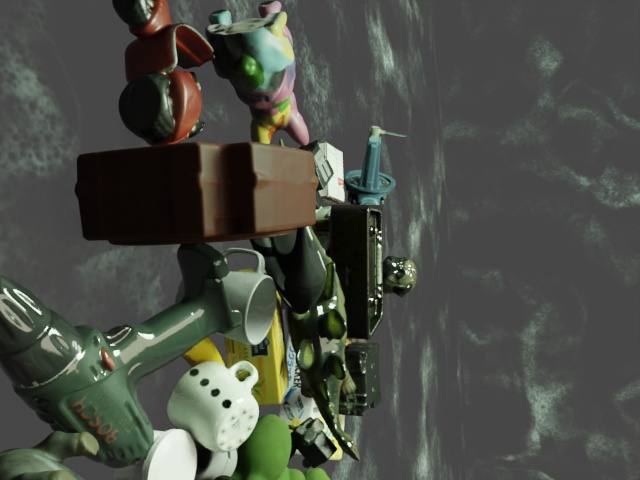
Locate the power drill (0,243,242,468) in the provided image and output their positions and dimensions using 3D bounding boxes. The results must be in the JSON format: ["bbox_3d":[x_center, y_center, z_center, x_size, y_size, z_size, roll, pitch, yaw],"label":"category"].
[{"bbox_3d":[-0.173,0.082,0.495,0.207,0.086,0.231,-45,134,-43],"label":"power drill"}]

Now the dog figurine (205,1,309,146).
[{"bbox_3d":[-0.077,-0.213,0.766,0.192,0.108,0.218,-101,176,-53],"label":"dog figurine"}]

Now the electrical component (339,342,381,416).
[{"bbox_3d":[0.074,0.246,0.977,0.134,0.058,0.114,1,89,-69],"label":"electrical component"}]

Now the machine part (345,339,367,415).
[{"bbox_3d":[0.058,0.275,1.109,0.179,0.056,0.179,-2,90,-68],"label":"machine part"}]

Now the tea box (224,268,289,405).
[{"bbox_3d":[-0.087,0.127,0.732,0.098,0.068,0.169,-59,143,-82],"label":"tea box"}]

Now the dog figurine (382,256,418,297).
[{"bbox_3d":[0.115,0.064,1.102,0.172,0.191,0.121,-55,137,-58],"label":"dog figurine"}]

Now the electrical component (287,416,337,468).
[{"bbox_3d":[-0.023,0.295,0.779,0.045,0.102,0.078,-30,81,-42],"label":"electrical component"}]

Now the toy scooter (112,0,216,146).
[{"bbox_3d":[-0.166,-0.190,0.611,0.135,0.075,0.183,-4,86,-69],"label":"toy scooter"}]

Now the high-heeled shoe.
[{"bbox_3d":[-0.070,-0.018,0.709,0.086,0.249,0.145,-18,132,-25],"label":"high-heeled shoe"}]

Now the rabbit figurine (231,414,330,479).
[{"bbox_3d":[-0.078,0.315,0.710,0.159,0.121,0.170,-32,122,-46],"label":"rabbit figurine"}]

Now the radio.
[{"bbox_3d":[0.068,0.050,0.954,0.131,0.073,0.229,-17,109,-71],"label":"radio"}]

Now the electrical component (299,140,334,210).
[{"bbox_3d":[-0.009,-0.115,0.994,0.119,0.048,0.075,66,29,-19],"label":"electrical component"}]

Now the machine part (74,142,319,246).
[{"bbox_3d":[-0.117,-0.044,0.537,0.201,0.201,0.087,-8,97,-68],"label":"machine part"}]

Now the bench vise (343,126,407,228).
[{"bbox_3d":[0.106,-0.122,1.172,0.224,0.129,0.240,-66,164,-61],"label":"bench vise"}]

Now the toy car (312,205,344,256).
[{"bbox_3d":[-0.002,-0.003,0.978,0.202,0.074,0.056,-61,145,-52],"label":"toy car"}]

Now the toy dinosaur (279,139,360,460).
[{"bbox_3d":[-0.010,0.087,0.802,0.198,0.105,0.471,99,-24,-72],"label":"toy dinosaur"}]

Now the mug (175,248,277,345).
[{"bbox_3d":[-0.114,0.062,0.641,0.080,0.107,0.109,22,76,-72],"label":"mug"}]

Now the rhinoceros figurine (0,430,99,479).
[{"bbox_3d":[-0.199,0.248,0.428,0.073,0.112,0.190,-121,-173,-77],"label":"rhinoceros figurine"}]

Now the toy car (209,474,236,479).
[{"bbox_3d":[-0.138,0.359,0.601,0.089,0.053,0.202,-33,137,-68],"label":"toy car"}]
